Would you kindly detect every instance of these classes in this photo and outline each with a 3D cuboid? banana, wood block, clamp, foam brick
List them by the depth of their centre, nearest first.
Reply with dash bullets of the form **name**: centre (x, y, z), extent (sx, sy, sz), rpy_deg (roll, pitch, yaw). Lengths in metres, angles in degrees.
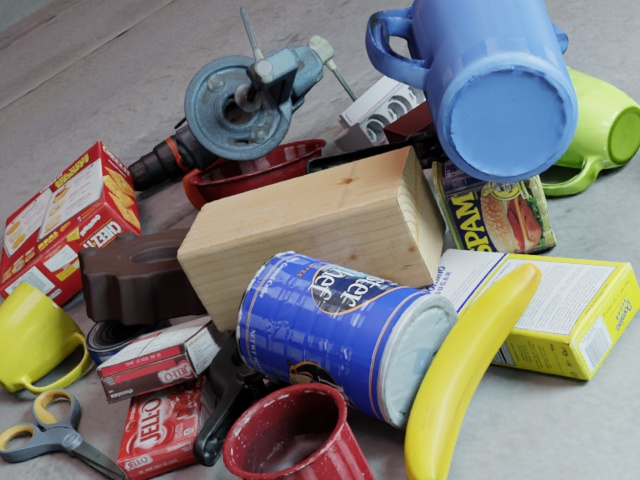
- **banana**: centre (0.103, 0.104, 0.761), extent (0.070, 0.037, 0.197), rpy_deg (-3, 54, 48)
- **clamp**: centre (-0.061, 0.127, 0.893), extent (0.120, 0.039, 0.172), rpy_deg (-15, 23, -14)
- **wood block**: centre (-0.006, 0.001, 0.927), extent (0.206, 0.090, 0.090), rpy_deg (-14, 29, 23)
- **clamp**: centre (0.091, -0.087, 1.053), extent (0.165, 0.036, 0.209), rpy_deg (-8, 4, 25)
- **foam brick**: centre (0.120, -0.115, 1.159), extent (0.078, 0.051, 0.053), rpy_deg (-34, 30, -16)

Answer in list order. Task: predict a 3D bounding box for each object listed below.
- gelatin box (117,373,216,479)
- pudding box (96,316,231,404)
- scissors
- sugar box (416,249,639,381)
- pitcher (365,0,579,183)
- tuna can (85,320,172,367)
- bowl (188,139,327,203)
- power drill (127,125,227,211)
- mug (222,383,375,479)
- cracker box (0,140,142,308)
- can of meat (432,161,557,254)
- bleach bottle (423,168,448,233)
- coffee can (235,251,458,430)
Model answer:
- **gelatin box**: centre (-0.130, 0.159, 0.908), extent (0.073, 0.030, 0.089), rpy_deg (-20, 27, 11)
- **pudding box**: centre (-0.137, 0.105, 0.965), extent (0.090, 0.039, 0.113), rpy_deg (-17, 8, 16)
- **scissors**: centre (-0.240, 0.192, 0.962), extent (0.096, 0.016, 0.202), rpy_deg (-33, 28, -11)
- **sugar box**: centre (0.151, 0.055, 0.840), extent (0.177, 0.048, 0.093), rpy_deg (3, 39, 48)
- **pitcher**: centre (0.133, -0.145, 0.904), extent (0.149, 0.145, 0.242), rpy_deg (-33, 22, 18)
- **tuna can**: centre (-0.190, 0.097, 1.067), extent (0.086, 0.033, 0.086), rpy_deg (-20, 28, 11)
- **bowl**: centre (-0.063, -0.064, 1.194), extent (0.162, 0.055, 0.162), rpy_deg (-15, 13, 3)
- **power drill**: centre (-0.156, -0.098, 1.357), extent (0.184, 0.057, 0.188), rpy_deg (-33, 28, -6)
- **mug**: centre (-0.016, 0.158, 0.757), extent (0.093, 0.081, 0.117), rpy_deg (-36, 29, -20)
- **cracker box**: centre (-0.300, -0.014, 1.286), extent (0.164, 0.072, 0.214), rpy_deg (-39, 26, 6)
- **can of meat**: centre (0.152, -0.030, 0.927), extent (0.084, 0.102, 0.057), rpy_deg (-15, 28, 14)
- **bleach bottle**: centre (0.003, -0.016, 1.067), extent (0.251, 0.068, 0.102), rpy_deg (-7, 21, 35)
- **coffee can**: centre (0.021, 0.074, 0.819), extent (0.141, 0.103, 0.102), rpy_deg (16, 47, 34)
